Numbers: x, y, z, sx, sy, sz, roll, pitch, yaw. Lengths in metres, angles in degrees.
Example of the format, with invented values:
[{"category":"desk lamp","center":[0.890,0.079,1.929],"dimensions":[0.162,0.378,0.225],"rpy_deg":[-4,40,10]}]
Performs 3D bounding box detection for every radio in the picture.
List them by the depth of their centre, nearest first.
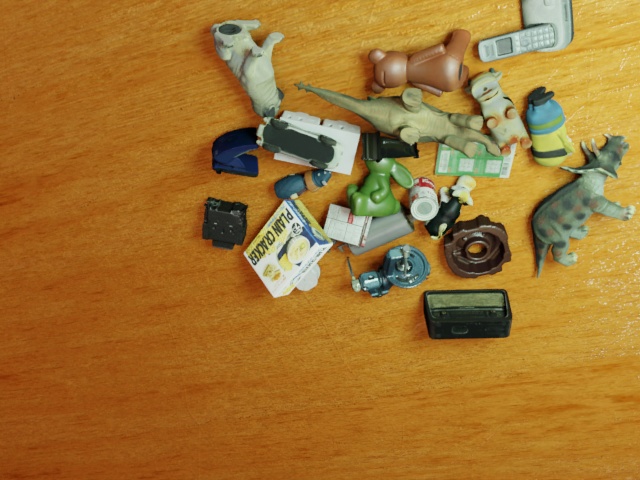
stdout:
[{"category":"radio","center":[0.404,0.203,1.477],"dimensions":[0.230,0.131,0.073],"rpy_deg":[-3,125,9]}]

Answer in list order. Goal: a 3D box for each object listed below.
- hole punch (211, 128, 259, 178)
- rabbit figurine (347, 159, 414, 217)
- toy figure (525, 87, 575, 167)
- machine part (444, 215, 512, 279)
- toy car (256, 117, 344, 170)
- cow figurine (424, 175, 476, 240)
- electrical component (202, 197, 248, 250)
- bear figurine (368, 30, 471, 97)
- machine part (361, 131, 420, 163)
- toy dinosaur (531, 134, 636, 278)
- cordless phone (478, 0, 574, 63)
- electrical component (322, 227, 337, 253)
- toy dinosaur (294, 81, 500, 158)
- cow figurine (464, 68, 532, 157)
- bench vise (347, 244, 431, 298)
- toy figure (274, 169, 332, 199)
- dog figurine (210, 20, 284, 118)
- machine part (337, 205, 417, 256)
[{"category":"hole punch","center":[-0.199,-0.214,1.278],"dimensions":[0.116,0.142,0.092],"rpy_deg":[4,126,-13]},{"category":"rabbit figurine","center":[0.146,-0.144,1.292],"dimensions":[0.159,0.121,0.170],"rpy_deg":[6,108,3]},{"category":"toy figure","center":[0.506,-0.248,1.203],"dimensions":[0.089,0.082,0.180],"rpy_deg":[-16,125,28]},{"category":"machine part","center":[0.409,0.020,1.403],"dimensions":[0.179,0.056,0.179],"rpy_deg":[3,124,5]},{"category":"toy car","center":[-0.046,-0.218,1.221],"dimensions":[0.202,0.056,0.073],"rpy_deg":[18,107,-4]},{"category":"cow figurine","center":[0.320,-0.080,1.321],"dimensions":[0.068,0.098,0.167],"rpy_deg":[27,126,-9]},{"category":"electrical component","center":[-0.254,-0.039,1.438],"dimensions":[0.115,0.058,0.134],"rpy_deg":[10,123,2]},{"category":"bear figurine","center":[0.210,-0.372,1.149],"dimensions":[0.196,0.132,0.120],"rpy_deg":[11,139,26]},{"category":"machine part","center":[0.162,-0.212,1.242],"dimensions":[0.139,0.084,0.039],"rpy_deg":[4,159,-10]},{"category":"toy dinosaur","center":[0.594,-0.065,1.296],"dimensions":[0.192,0.131,0.404],"rpy_deg":[33,126,-1]},{"category":"cordless phone","center":[0.408,-0.443,1.086],"dimensions":[0.184,0.089,0.146],"rpy_deg":[-11,121,18]},{"category":"electrical component","center":[-0.003,-0.004,1.453],"dimensions":[0.094,0.021,0.063],"rpy_deg":[30,122,-13]},{"category":"toy dinosaur","center":[0.177,-0.260,1.150],"dimensions":[0.471,0.199,0.105],"rpy_deg":[17,98,-15]},{"category":"cow figurine","center":[0.388,-0.290,1.176],"dimensions":[0.085,0.127,0.194],"rpy_deg":[-28,130,22]},{"category":"bench vise","center":[0.187,0.071,1.397],"dimensions":[0.224,0.129,0.240],"rpy_deg":[-3,157,0]},{"category":"toy figure","center":[-0.039,-0.144,1.344],"dimensions":[0.155,0.058,0.064],"rpy_deg":[-14,98,18]},{"category":"dog figurine","center":[-0.164,-0.373,1.196],"dimensions":[0.172,0.121,0.190],"rpy_deg":[37,146,21]},{"category":"machine part","center":[0.153,-0.024,1.390],"dimensions":[0.243,0.079,0.079],"rpy_deg":[-23,118,21]}]
